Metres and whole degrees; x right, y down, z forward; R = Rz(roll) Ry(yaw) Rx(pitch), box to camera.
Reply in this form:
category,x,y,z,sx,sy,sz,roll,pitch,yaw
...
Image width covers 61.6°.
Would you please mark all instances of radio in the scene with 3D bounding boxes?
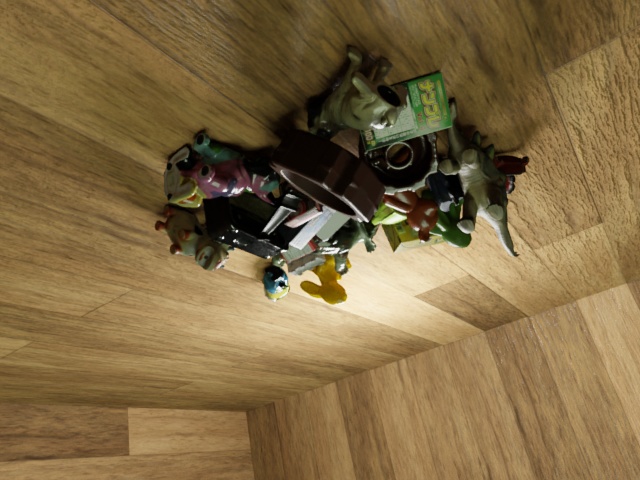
category,x,y,z,sx,sy,sz,roll,pitch,yaw
radio,-0.169,-0.045,1.261,0.073,0.131,0.229,-25,152,27

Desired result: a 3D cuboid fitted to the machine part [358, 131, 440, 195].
category,x,y,z,sx,sy,sz,roll,pitch,yaw
machine part,0.163,-0.182,1.124,0.179,0.056,0.179,0,115,0

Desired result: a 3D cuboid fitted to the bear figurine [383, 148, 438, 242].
category,x,y,z,sx,sy,sz,roll,pitch,yaw
bear figurine,0.223,-0.099,1.268,0.196,0.120,0.132,41,144,-9

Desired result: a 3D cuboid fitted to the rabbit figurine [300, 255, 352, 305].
category,x,y,z,sx,sy,sz,roll,pitch,yaw
rabbit figurine,0.021,0.120,1.632,0.162,0.173,0.121,-21,157,8

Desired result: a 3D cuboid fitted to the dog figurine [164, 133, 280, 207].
category,x,y,z,sx,sy,sz,roll,pitch,yaw
dog figurine,-0.191,-0.124,1.128,0.191,0.108,0.219,-30,152,31

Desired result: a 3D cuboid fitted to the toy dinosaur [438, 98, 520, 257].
category,x,y,z,sx,sy,sz,roll,pitch,yaw
toy dinosaur,0.375,-0.111,1.221,0.105,0.198,0.470,-9,121,33

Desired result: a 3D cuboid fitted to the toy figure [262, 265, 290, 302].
category,x,y,z,sx,sy,sz,roll,pitch,yaw
toy figure,-0.136,0.138,1.702,0.089,0.082,0.180,-5,151,-10

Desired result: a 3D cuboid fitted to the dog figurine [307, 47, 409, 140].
category,x,y,z,sx,sy,sz,roll,pitch,yaw
dog figurine,0.057,-0.221,0.975,0.121,0.172,0.190,16,136,-26

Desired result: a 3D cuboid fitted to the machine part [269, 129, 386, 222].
category,x,y,z,sx,sy,sz,roll,pitch,yaw
machine part,0.017,-0.126,1.063,0.087,0.201,0.201,-61,147,-4

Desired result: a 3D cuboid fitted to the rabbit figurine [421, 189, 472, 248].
category,x,y,z,sx,sy,sz,roll,pitch,yaw
rabbit figurine,0.341,-0.061,1.410,0.159,0.170,0.121,3,149,-30

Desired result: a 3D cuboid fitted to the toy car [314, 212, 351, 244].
category,x,y,z,sx,sy,sz,roll,pitch,yaw
toy car,0.060,-0.076,1.327,0.089,0.053,0.202,39,104,-25

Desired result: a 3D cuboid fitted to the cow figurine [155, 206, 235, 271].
category,x,y,z,sx,sy,sz,roll,pitch,yaw
cow figurine,-0.286,0.004,1.250,0.127,0.195,0.085,9,118,-48

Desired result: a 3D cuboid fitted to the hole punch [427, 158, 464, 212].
category,x,y,z,sx,sy,sz,roll,pitch,yaw
hole punch,0.300,-0.133,1.304,0.115,0.142,0.092,-1,158,-47

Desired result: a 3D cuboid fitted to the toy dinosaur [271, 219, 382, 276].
category,x,y,z,sx,sy,sz,roll,pitch,yaw
toy dinosaur,-0.009,-0.009,1.435,0.405,0.131,0.192,2,138,-19

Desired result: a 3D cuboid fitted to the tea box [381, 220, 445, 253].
category,x,y,z,sx,sy,sz,roll,pitch,yaw
tea box,0.271,-0.032,1.498,0.170,0.098,0.068,-9,154,-21

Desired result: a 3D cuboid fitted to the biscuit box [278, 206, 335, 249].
category,x,y,z,sx,sy,sz,roll,pitch,yaw
biscuit box,-0.011,-0.072,1.272,0.202,0.063,0.059,-47,146,12

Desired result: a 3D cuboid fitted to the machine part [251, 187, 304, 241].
category,x,y,z,sx,sy,sz,roll,pitch,yaw
machine part,-0.093,-0.055,1.179,0.139,0.039,0.084,-48,163,11

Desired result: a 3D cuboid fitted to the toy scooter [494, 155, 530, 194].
category,x,y,z,sx,sy,sz,roll,pitch,yaw
toy scooter,0.458,-0.163,1.359,0.135,0.075,0.183,-10,146,12
